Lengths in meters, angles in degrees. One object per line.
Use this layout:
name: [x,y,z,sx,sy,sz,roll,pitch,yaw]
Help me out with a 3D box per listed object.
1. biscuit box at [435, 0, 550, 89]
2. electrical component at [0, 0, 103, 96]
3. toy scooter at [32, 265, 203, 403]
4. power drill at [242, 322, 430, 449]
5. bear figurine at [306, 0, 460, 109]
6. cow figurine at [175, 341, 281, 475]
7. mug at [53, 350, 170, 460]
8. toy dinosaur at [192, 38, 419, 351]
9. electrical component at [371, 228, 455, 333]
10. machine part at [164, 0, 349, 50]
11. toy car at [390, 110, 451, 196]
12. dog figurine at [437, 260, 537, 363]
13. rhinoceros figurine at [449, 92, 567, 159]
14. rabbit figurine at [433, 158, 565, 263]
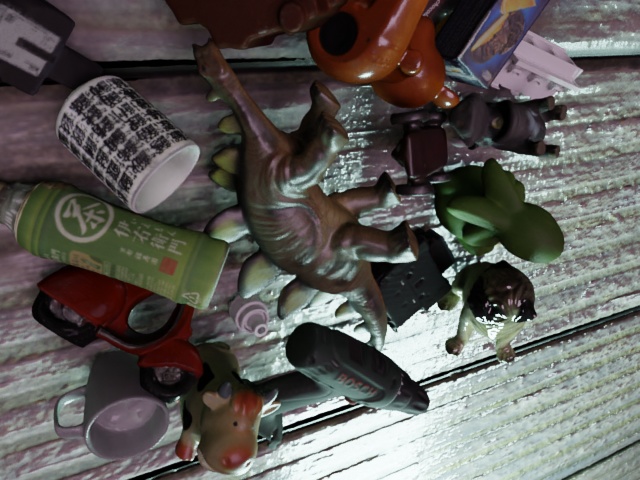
biscuit box: [0.205,-0.266,0.578,0.059,0.063,0.202,30,98,-33]
electrical component: [-0.236,-0.161,0.431,0.075,0.048,0.119,-56,157,10]
toy scooter: [-0.182,0.064,0.545,0.184,0.075,0.135,33,72,-5]
power drill: [0.004,0.199,0.685,0.207,0.086,0.231,-24,133,27]
bear figurine: [0.076,-0.195,0.515,0.196,0.120,0.131,-11,127,-54]
cow figurine: [-0.109,0.179,0.593,0.085,0.195,0.127,17,104,-25]
mug: [-0.225,0.172,0.578,0.109,0.107,0.080,-12,119,-20]
toy dinosaur: [-0.001,-0.002,0.589,0.199,0.105,0.470,-24,124,19]
electrical component: [0.120,0.047,0.742,0.134,0.058,0.114,-41,129,-4]
machine part: [-0.057,-0.236,0.412,0.056,0.180,0.179,-48,144,-56]
toy car: [0.112,-0.100,0.604,0.202,0.053,0.089,-31,120,-65]
dog figurine: [0.239,0.062,0.735,0.121,0.172,0.190,-2,144,-1]
rhinoceros figurine: [0.234,-0.145,0.673,0.190,0.112,0.073,-4,105,-46]
rabbit figurine: [0.235,-0.039,0.690,0.121,0.170,0.159,-51,128,2]
